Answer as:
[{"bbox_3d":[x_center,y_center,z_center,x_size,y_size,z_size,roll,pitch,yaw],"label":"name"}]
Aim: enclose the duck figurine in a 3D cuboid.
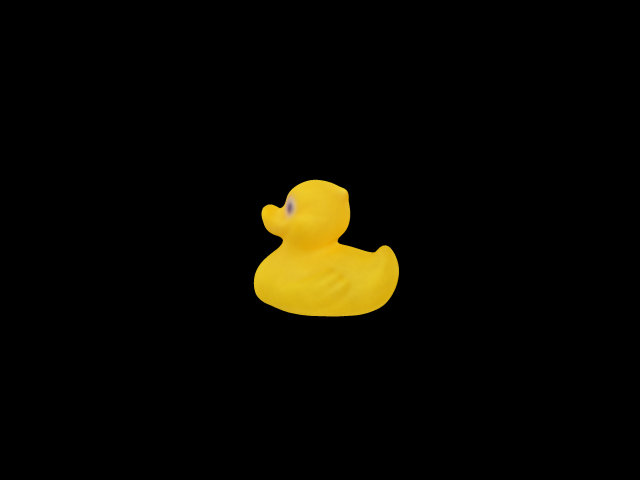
[{"bbox_3d":[0.004,0.001,0.400,0.104,0.086,0.078,6,19,16],"label":"duck figurine"}]
